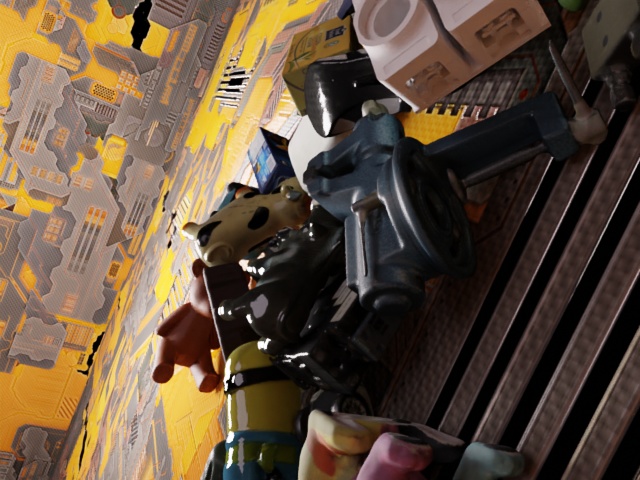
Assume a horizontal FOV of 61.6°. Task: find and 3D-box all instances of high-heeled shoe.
[{"bbox_3d":[0.071,-0.172,0.595,0.249,0.145,0.086,-155,49,-72],"label":"high-heeled shoe"}]

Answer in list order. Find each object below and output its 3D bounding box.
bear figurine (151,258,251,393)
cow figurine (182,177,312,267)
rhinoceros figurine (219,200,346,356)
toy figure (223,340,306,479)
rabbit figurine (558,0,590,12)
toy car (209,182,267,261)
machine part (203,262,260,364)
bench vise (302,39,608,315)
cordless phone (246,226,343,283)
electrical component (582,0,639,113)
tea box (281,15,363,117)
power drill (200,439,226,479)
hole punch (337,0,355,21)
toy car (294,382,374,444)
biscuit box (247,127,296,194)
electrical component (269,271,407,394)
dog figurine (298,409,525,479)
[{"bbox_3d":[-0.195,0.139,0.906,0.195,0.120,0.132,-55,31,18],"label":"bear figurine"},{"bbox_3d":[-0.088,-0.028,0.766,0.195,0.085,0.127,-34,31,-15],"label":"cow figurine"},{"bbox_3d":[-0.021,0.025,0.534,0.112,0.073,0.190,-39,13,42],"label":"rhinoceros figurine"},{"bbox_3d":[-0.058,0.189,0.539,0.082,0.089,0.180,-19,51,32],"label":"toy figure"},{"bbox_3d":[0.173,-0.265,0.413,0.170,0.121,0.159,176,104,-76],"label":"rabbit figurine"},{"bbox_3d":[-0.128,-0.021,0.906,0.162,0.109,0.102,-86,10,-50],"label":"toy car"},{"bbox_3d":[-0.108,0.116,0.710,0.179,0.056,0.179,166,90,-77],"label":"machine part"},{"bbox_3d":[0.100,-0.056,0.441,0.241,0.128,0.224,-25,36,31],"label":"bench vise"},{"bbox_3d":[-0.001,-0.002,0.673,0.184,0.088,0.147,-58,23,-1],"label":"cordless phone"},{"bbox_3d":[0.214,-0.144,0.352,0.078,0.045,0.102,94,-179,-55],"label":"electrical component"},{"bbox_3d":[0.009,-0.249,0.752,0.098,0.068,0.170,-18,33,15],"label":"tea box"},{"bbox_3d":[-0.102,0.357,0.584,0.207,0.086,0.231,-126,49,-69],"label":"power drill"},{"bbox_3d":[0.089,-0.339,0.715,0.142,0.092,0.116,-43,31,52],"label":"hole punch"},{"bbox_3d":[0.012,0.219,0.472,0.073,0.056,0.202,-37,37,42],"label":"toy car"},{"bbox_3d":[-0.076,-0.131,0.925,0.059,0.063,0.203,-60,26,19],"label":"biscuit box"},{"bbox_3d":[0.022,0.083,0.506,0.115,0.058,0.134,-54,13,-25],"label":"electrical component"},{"bbox_3d":[0.044,0.230,0.339,0.192,0.108,0.219,-16,60,60],"label":"dog figurine"}]
